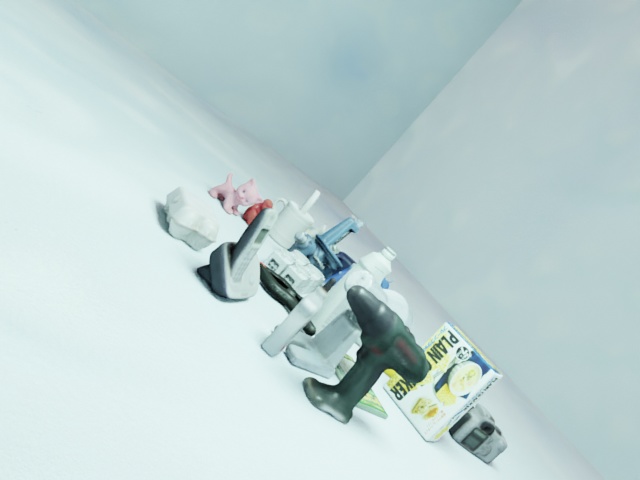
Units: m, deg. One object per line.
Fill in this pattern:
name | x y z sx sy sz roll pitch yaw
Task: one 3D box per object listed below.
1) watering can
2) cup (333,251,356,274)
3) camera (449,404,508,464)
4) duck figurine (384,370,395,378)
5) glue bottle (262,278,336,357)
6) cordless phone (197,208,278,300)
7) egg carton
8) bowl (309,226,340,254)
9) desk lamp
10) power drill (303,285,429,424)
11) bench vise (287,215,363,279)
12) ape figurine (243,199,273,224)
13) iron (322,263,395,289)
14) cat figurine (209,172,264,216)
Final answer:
watering can | -0.060 -0.068 1.732 0.173 0.194 0.100 38 10 -25
cup | 0.060 0.093 1.798 0.118 0.095 0.091 32 14 -47
camera | 0.394 0.467 1.457 0.143 0.100 0.136 39 10 -18
duck figurine | 0.205 0.307 1.454 0.105 0.086 0.077 35 11 -36
glue bottle | -0.031 0.131 1.017 0.037 0.173 0.078 43 9 4
cordless phone | -0.126 0.022 1.082 0.094 0.185 0.148 44 9 13
egg carton | -0.267 -0.047 1.176 0.108 0.069 0.150 36 11 -34
bowl | -0.004 0.029 1.886 0.168 0.074 0.167 41 9 -8
desk lamp | 0.059 0.163 1.114 0.204 0.213 0.117 32 13 -45
power drill | 0.073 0.207 0.990 0.230 0.208 0.075 37 10 -27
bench vise | 0.023 0.014 1.620 0.121 0.219 0.208 46 10 22
ape figurine | -0.172 -0.080 1.644 0.078 0.092 0.076 34 12 -40
iron | 0.121 0.131 1.729 0.259 0.141 0.118 32 13 -46
cat figurine | -0.223 -0.132 1.587 0.127 0.117 0.067 45 10 16
